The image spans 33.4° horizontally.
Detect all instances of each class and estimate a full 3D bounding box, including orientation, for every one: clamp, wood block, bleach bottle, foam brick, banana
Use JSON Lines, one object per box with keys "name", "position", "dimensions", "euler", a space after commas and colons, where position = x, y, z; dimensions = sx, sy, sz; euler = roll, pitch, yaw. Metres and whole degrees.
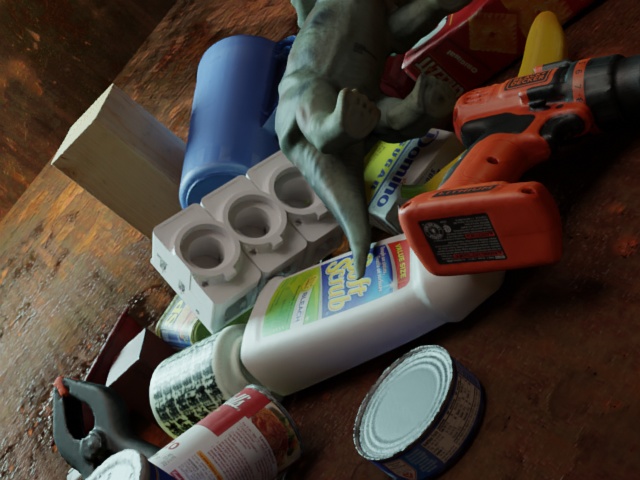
{"name": "clamp", "position": [-0.198, 0.197, 0.958], "dimensions": [0.120, 0.039, 0.172], "euler": [-50, 55, 2]}
{"name": "wood block", "position": [-0.202, -0.075, 1.277], "dimensions": [0.091, 0.206, 0.090], "euler": [-39, 23, 29]}
{"name": "bleach bottle", "position": [0.049, 0.037, 0.794], "dimensions": [0.251, 0.068, 0.102], "euler": [-28, 30, 40]}
{"name": "foam brick", "position": [-0.156, 0.134, 1.018], "dimensions": [0.053, 0.078, 0.051], "euler": [-42, 21, 20]}
{"name": "banana", "position": [0.145, -0.098, 0.829], "dimensions": [0.197, 0.070, 0.037], "euler": [-50, -24, -12]}

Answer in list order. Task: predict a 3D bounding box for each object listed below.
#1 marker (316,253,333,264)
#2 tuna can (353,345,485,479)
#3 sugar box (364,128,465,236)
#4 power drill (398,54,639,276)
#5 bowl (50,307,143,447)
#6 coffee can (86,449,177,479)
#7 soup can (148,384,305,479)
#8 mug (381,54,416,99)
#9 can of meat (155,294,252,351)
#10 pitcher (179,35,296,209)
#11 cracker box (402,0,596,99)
{"name": "marker", "position": [-0.007, 0.001, 1.020], "dimensions": [0.020, 0.020, 0.121], "euler": [-48, 22, 7]}
{"name": "tuna can", "position": [0.063, 0.111, 0.679], "dimensions": [0.086, 0.033, 0.086], "euler": [-41, 23, 22]}
{"name": "sugar box", "position": [0.064, -0.056, 0.935], "dimensions": [0.093, 0.048, 0.176], "euler": [-51, 19, -4]}
{"name": "power drill", "position": [0.146, -0.056, 0.692], "dimensions": [0.185, 0.057, 0.187], "euler": [-10, 29, 40]}
{"name": "bowl", "position": [-0.215, 0.152, 1.101], "dimensions": [0.162, 0.055, 0.162], "euler": [-60, 6, 10]}
{"name": "coffee can", "position": [-0.092, 0.212, 0.673], "dimensions": [0.103, 0.140, 0.103], "euler": [-41, 23, 21]}
{"name": "soup can", "position": [-0.071, 0.160, 0.769], "dimensions": [0.102, 0.068, 0.069], "euler": [-34, 12, -28]}
{"name": "mug", "position": [0.061, -0.160, 1.075], "dimensions": [0.117, 0.093, 0.081], "euler": [105, -176, -58]}
{"name": "can of meat", "position": [-0.104, 0.072, 1.049], "dimensions": [0.102, 0.057, 0.084], "euler": [-58, 25, -18]}
{"name": "pitcher", "position": [-0.086, -0.126, 1.232], "dimensions": [0.242, 0.145, 0.149], "euler": [-85, -5, -47]}
{"name": "cracker box", "position": [0.179, -0.241, 0.978], "dimensions": [0.214, 0.072, 0.164], "euler": [-34, 26, 38]}
